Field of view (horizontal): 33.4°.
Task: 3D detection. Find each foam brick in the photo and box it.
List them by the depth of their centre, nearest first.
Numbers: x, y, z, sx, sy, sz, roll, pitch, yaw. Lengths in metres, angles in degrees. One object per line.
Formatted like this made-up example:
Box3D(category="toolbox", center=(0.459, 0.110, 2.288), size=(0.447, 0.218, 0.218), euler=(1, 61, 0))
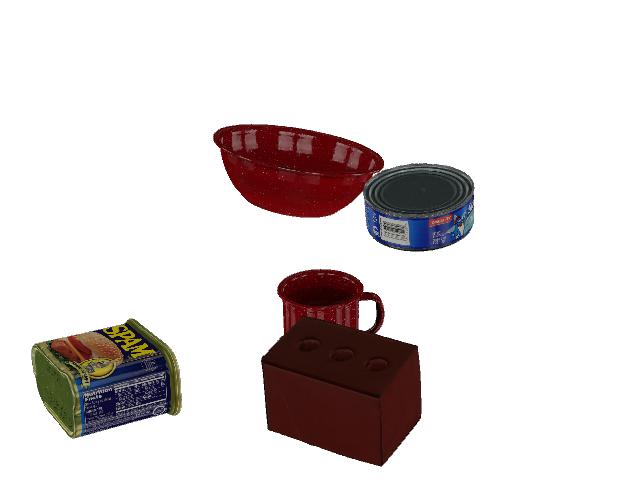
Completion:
Box3D(category="foam brick", center=(0.013, 0.085, 0.613), size=(0.078, 0.051, 0.052), euler=(13, 32, 26))

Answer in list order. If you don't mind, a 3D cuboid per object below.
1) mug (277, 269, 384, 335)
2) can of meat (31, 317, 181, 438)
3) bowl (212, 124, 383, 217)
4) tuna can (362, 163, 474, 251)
Box3D(category="mug", center=(0.012, 0.086, 1.165), size=(0.117, 0.081, 0.093), euler=(-6, 25, -11))
Box3D(category="can of meat", center=(-0.167, 0.105, 0.823), size=(0.083, 0.057, 0.102), euler=(-12, 21, -30))
Box3D(category="bowl", center=(-0.024, -0.062, 1.001), size=(0.162, 0.055, 0.162), euler=(9, 19, -3))
Box3D(category="tuna can", center=(0.077, -0.026, 0.829), size=(0.086, 0.034, 0.086), euler=(-5, 30, 3))
